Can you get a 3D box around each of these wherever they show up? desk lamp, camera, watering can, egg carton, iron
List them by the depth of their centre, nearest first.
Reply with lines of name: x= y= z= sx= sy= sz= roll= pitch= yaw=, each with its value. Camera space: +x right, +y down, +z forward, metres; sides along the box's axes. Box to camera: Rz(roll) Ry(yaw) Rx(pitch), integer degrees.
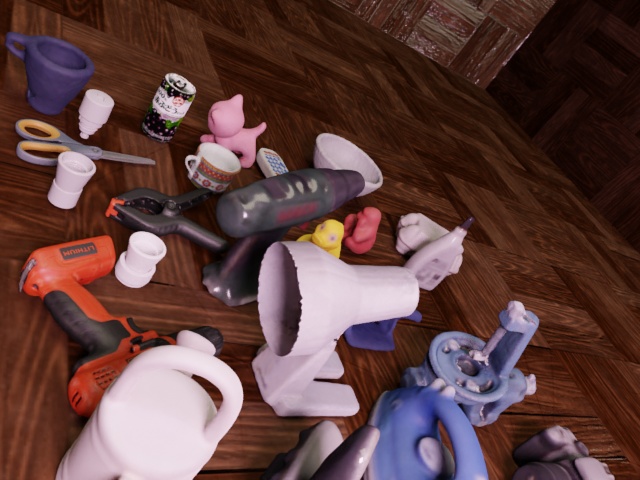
watering can: x=-0.133 y=0.147 z=0.467 sx=0.101 sy=0.194 sz=0.172 roll=19 pitch=34 yaw=-30
desk lamp: x=0.003 y=0.102 z=0.662 sx=0.204 sy=0.213 sz=0.117 roll=13 pitch=37 yaw=-37
iron: x=0.132 y=0.248 z=0.669 sx=0.119 sy=0.141 sz=0.258 roll=24 pitch=32 yaw=-22
camera: x=0.337 y=0.334 z=0.815 sx=0.137 sy=0.100 sz=0.143 roll=18 pitch=35 yaw=-32
egg carton: x=0.224 y=0.010 z=1.185 sx=0.150 sy=0.069 sz=0.107 roll=30 pitch=30 yaw=-13

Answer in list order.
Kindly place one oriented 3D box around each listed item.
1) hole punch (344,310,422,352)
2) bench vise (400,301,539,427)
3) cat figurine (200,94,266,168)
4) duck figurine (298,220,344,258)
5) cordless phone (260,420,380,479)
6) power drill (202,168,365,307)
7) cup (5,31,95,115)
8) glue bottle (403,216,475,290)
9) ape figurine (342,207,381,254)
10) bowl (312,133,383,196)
hole punch: x=0.083 y=0.104 z=0.872 sx=0.109 sy=0.091 sz=0.101 roll=13 pitch=37 yaw=-37
bench vise: x=0.247 y=0.169 z=0.828 sx=0.208 sy=0.219 sz=0.121 roll=7 pitch=41 yaw=-43
cat figurine: x=-0.153 y=-0.200 z=1.016 sx=0.128 sy=0.117 sz=0.067 roll=8 pitch=40 yaw=-42
duck figurine: x=0.009 y=0.003 z=0.939 sx=0.077 sy=0.086 sz=0.105 roll=47 pitch=30 yaw=16
cordless phone: x=0.013 y=0.218 z=0.536 sx=0.094 sy=0.185 sz=0.148 roll=38 pitch=29 yaw=2
power drill: x=-0.059 y=-0.011 z=0.759 sx=0.075 sy=0.208 sz=0.230 roll=49 pitch=31 yaw=20
cup: x=-0.397 y=-0.235 z=0.822 sx=0.118 sy=0.095 sz=0.091 roll=23 pitch=32 yaw=-25
glue bottle: x=0.230 y=0.020 z=1.069 sx=0.078 sy=0.173 sz=0.037 roll=22 pitch=33 yaw=-26
ape figurine: x=0.077 y=-0.024 z=1.047 sx=0.076 sy=0.092 sz=0.078 roll=35 pitch=29 yaw=-5
bowl: x=0.045 y=-0.144 z=1.201 sx=0.168 sy=0.074 sz=0.167 roll=28 pitch=31 yaw=-18
